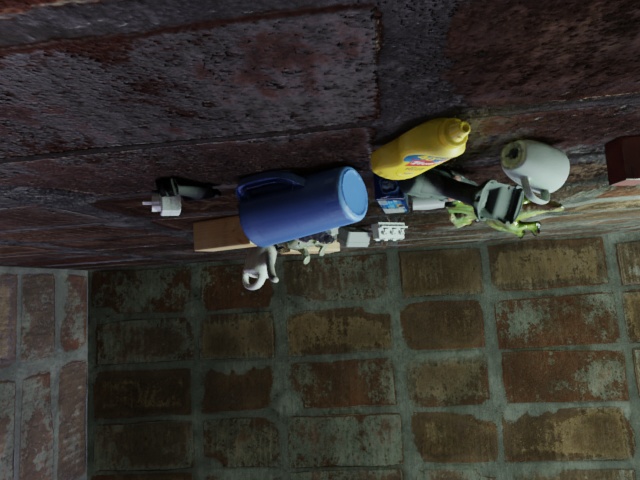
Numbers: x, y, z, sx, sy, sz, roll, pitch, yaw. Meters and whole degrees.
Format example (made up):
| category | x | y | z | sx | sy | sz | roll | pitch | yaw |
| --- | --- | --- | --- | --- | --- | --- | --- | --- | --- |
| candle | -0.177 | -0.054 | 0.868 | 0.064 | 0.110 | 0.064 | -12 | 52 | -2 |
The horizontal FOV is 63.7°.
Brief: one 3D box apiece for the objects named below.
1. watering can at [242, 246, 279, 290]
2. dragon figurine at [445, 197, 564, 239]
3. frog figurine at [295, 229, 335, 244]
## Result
| category | x | y | z | sx | sy | sz | roll | pitch | yaw |
| --- | --- | --- | --- | --- | --- | --- | --- | --- | --- |
| watering can | -0.207 | 0.076 | 1.919 | 0.345 | 0.103 | 0.227 | -14 | 59 | 60 |
| dragon figurine | 0.459 | -0.077 | 1.406 | 0.243 | 0.407 | 0.123 | 4 | 83 | 0 |
| frog figurine | 0.004 | -0.067 | 1.327 | 0.136 | 0.121 | 0.163 | -20 | 22 | 34 |
